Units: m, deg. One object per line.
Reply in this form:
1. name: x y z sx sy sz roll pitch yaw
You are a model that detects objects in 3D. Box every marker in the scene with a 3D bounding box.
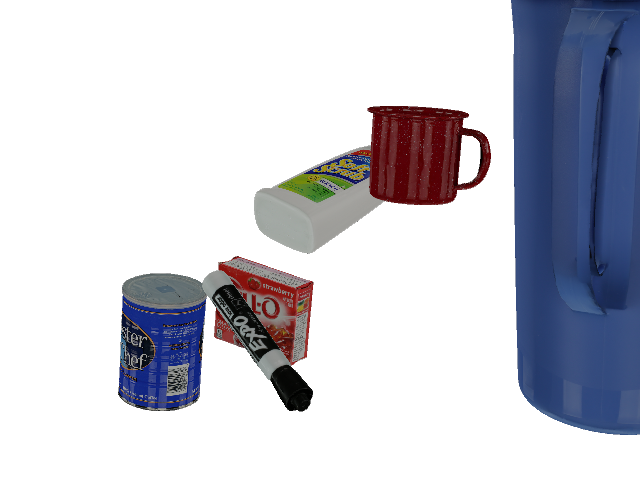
1. marker: -0.040 0.062 0.667 0.020 0.020 0.121 0 36 -38

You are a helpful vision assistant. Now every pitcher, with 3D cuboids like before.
1. pitcher: 0.162 -0.019 0.577 0.149 0.243 0.145 -6 18 -15

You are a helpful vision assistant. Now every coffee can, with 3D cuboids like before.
1. coffee can: -0.194 0.123 1.306 0.103 0.140 0.103 5 18 -2

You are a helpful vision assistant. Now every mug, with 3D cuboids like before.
1. mug: 0.098 -0.077 0.975 0.117 0.081 0.093 7 13 21

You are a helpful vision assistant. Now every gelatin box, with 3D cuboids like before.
1. gelatin box: -0.052 0.061 0.940 0.089 0.073 0.030 17 22 31

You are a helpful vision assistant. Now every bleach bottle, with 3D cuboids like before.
1. bleach bottle: 0.038 -0.074 1.347 0.103 0.068 0.250 25 43 34
